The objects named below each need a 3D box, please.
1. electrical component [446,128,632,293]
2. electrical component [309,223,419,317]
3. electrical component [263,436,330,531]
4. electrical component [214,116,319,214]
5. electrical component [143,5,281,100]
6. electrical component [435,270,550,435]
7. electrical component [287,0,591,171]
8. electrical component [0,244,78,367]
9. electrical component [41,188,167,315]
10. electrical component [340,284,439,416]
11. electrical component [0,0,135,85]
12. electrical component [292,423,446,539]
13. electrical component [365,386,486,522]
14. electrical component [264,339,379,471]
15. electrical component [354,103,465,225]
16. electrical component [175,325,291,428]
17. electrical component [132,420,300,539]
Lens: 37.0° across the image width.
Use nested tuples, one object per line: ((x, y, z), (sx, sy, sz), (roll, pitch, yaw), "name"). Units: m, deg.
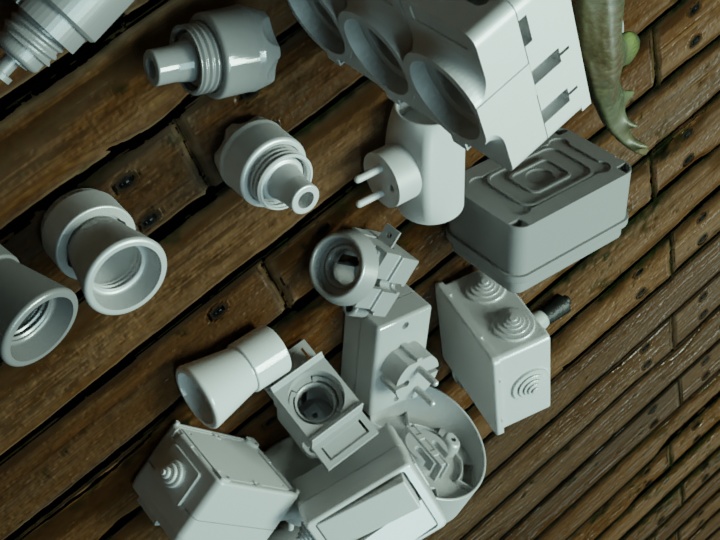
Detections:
((0.123, -0.042, 0.743), (0.113, 0.078, 0.057), (-27, 134, -26), "electrical component")
((0.000, 0.000, 0.685), (0.055, 0.048, 0.066), (11, 114, -57), "electrical component")
((-0.041, 0.159, 0.783), (0.077, 0.043, 0.079), (-20, 134, -32), "electrical component")
((-0.047, -0.053, 0.579), (0.043, 0.062, 0.043), (-26, 137, -27), "electrical component")
((-0.074, -0.104, 0.524), (0.062, 0.043, 0.043), (-20, 134, -31), "electrical component")
((0.099, 0.056, 0.789), (0.048, 0.099, 0.099), (-23, 137, -12), "electrical component")
((0.030, -0.122, 0.522), (0.062, 0.150, 0.089), (-42, 142, -11), "electrical component")
((-0.171, 0.009, 0.506), (0.044, 0.065, 0.044), (-46, 160, -22), "electrical component")
((-0.130, -0.010, 0.539), (0.045, 0.055, 0.045), (-26, 137, -27), "electrical component")
((0.028, 0.064, 0.742), (0.047, 0.076, 0.083), (-22, 135, -30), "electrical component")
((-0.130, -0.112, 0.464), (0.078, 0.040, 0.040), (-47, 143, -2), "electrical component")
((0.001, 0.162, 0.723), (0.096, 0.061, 0.061), (-31, 116, -1), "electrical component")
((0.045, 0.140, 0.811), (0.099, 0.099, 0.064), (-9, 134, -40), "electrical component")
((-0.030, 0.093, 0.717), (0.042, 0.081, 0.063), (-34, 163, -18), "electrical component")
((0.029, -0.063, 0.661), (0.079, 0.043, 0.077), (-28, 138, -24), "electrical component")
((-0.076, 0.063, 0.669), (0.065, 0.044, 0.044), (-32, 140, -28), "electrical component")
((-0.100, 0.144, 0.697), (0.061, 0.062, 0.096), (-55, 142, 8), "electrical component")
